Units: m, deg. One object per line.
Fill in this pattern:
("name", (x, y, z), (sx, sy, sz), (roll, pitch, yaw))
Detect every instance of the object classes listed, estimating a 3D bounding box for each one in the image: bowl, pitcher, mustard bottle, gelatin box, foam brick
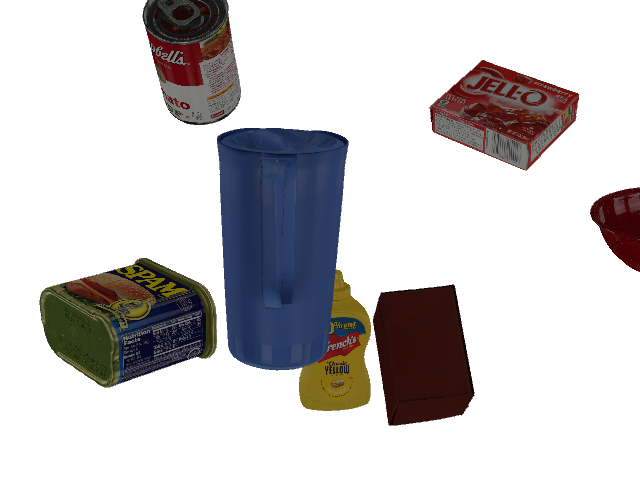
("bowl", (0.361, -0.005, 1.104), (0.162, 0.055, 0.162), (-3, 23, 1))
("pitcher", (-0.043, 0.010, 1.101), (0.148, 0.243, 0.145), (-14, 23, -42))
("mustard bottle", (0.019, 0.131, 1.427), (0.096, 0.192, 0.058), (-2, 19, -6))
("gelatin box", (0.140, -0.099, 0.819), (0.089, 0.030, 0.073), (27, 53, 30))
("foam brick", (0.067, 0.076, 0.704), (0.051, 0.078, 0.053), (-5, -24, -5))

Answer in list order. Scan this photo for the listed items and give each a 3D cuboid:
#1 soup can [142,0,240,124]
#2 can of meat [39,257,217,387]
("soup can", (-0.103, -0.152, 0.877), (0.068, 0.068, 0.102), (0, -33, 3))
("can of meat", (-0.137, 0.057, 0.752), (0.083, 0.057, 0.102), (-16, 26, -40))
